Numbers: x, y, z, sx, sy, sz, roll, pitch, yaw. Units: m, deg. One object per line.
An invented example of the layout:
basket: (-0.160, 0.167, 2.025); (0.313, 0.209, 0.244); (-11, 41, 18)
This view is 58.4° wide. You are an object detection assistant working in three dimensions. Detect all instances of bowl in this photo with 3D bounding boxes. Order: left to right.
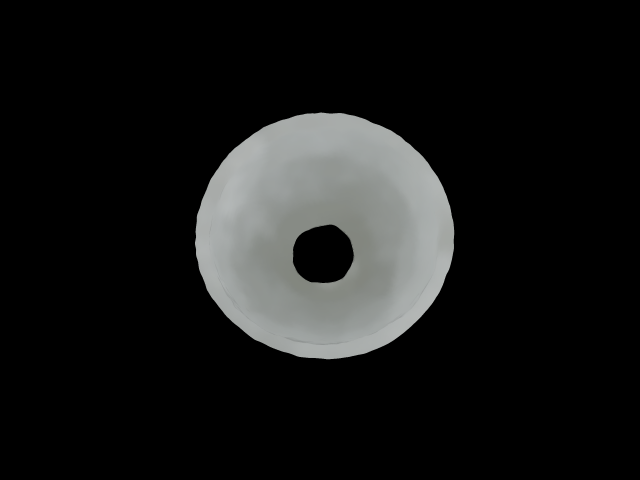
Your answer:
bowl: (0.004, 0.001, 0.400); (0.167, 0.075, 0.167); (0, 74, 0)
